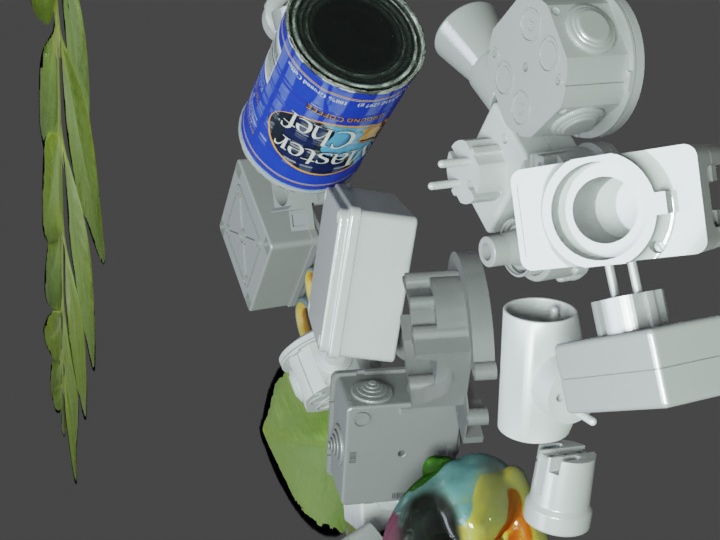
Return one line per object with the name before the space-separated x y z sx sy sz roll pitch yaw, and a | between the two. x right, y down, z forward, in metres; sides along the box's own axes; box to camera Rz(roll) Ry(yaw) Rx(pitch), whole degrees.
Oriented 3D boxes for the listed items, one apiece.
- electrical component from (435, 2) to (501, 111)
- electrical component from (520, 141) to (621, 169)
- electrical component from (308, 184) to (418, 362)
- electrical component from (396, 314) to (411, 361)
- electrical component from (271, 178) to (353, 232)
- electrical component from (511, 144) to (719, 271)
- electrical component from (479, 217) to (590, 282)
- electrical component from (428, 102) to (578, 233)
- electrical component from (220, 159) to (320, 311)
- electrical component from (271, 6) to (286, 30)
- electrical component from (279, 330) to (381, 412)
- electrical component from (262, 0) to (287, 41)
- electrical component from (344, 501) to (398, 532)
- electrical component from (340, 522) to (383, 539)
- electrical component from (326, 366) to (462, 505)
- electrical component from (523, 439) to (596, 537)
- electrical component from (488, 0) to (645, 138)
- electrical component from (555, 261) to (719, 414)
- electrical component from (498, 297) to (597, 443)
electrical component | 0.079 -0.124 0.647 0.065 0.044 0.044 60 148 30
electrical component | 0.115 -0.048 0.584 0.040 0.046 0.040 172 90 -66
electrical component | 0.000 0.000 0.790 0.108 0.056 0.108 -118 36 -75
electrical component | 0.046 0.048 0.778 0.046 0.040 0.040 149 111 -70
electrical component | -0.041 -0.074 0.898 0.042 0.064 0.081 1 99 64
electrical component | 0.123 -0.029 0.512 0.089 0.056 0.050 -6 92 32
electrical component | 0.098 -0.014 0.612 0.048 0.062 0.048 171 90 -66
electrical component | 0.076 -0.059 0.628 0.065 0.077 0.047 113 141 -49
electrical component | -0.086 -0.035 1.017 0.108 0.056 0.108 115 140 -51
electrical component | -0.041 -0.190 0.872 0.055 0.055 0.047 0 102 66
electrical component | -0.022 0.079 0.888 0.051 0.080 0.080 66 152 21
electrical component | -0.064 -0.214 0.928 0.062 0.048 0.048 172 90 -72
electrical component | 0.021 0.169 0.860 0.076 0.047 0.083 -162 66 -63
electrical component | 0.026 0.278 0.815 0.150 0.062 0.089 47 142 24
electrical component | 0.025 0.120 0.777 0.048 0.100 0.099 -117 28 -62
electrical component | 0.120 0.129 0.640 0.040 0.040 0.046 32 120 59
electrical component | 0.109 -0.109 0.572 0.080 0.051 0.080 172 90 -66
electrical component | 0.141 0.031 0.552 0.083 0.047 0.075 158 102 -65
electrical component | 0.114 0.064 0.626 0.079 0.044 0.077 -146 52 -59
